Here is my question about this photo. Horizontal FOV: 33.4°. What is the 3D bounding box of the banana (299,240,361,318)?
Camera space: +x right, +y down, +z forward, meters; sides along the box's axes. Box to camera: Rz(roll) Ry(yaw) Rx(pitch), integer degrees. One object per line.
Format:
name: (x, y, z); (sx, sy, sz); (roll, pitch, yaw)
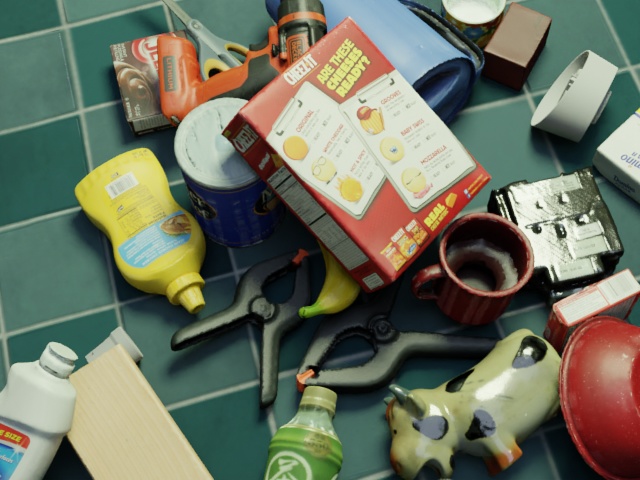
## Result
banana: (0.009, 0.010, 1.102); (0.069, 0.037, 0.198); (20, 36, -21)

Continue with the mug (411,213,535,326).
mug: (0.145, 0.035, 1.051); (0.117, 0.081, 0.093); (-14, 62, -13)

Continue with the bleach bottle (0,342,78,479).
bleach bottle: (-0.300, 0.201, 0.972); (0.103, 0.068, 0.251); (34, 98, 18)

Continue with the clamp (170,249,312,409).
clamp: (-0.071, 0.076, 1.092); (0.120, 0.039, 0.171); (27, 62, -3)

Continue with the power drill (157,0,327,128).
power drill: (-0.081, -0.200, 1.140); (0.188, 0.057, 0.184); (-11, 73, 20)

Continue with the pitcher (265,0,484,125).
pitcher: (0.057, -0.223, 1.192); (0.145, 0.149, 0.243); (-48, 65, 15)

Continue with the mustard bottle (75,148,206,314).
mustard bottle: (-0.175, -0.002, 1.127); (0.096, 0.058, 0.192); (-31, 67, -11)

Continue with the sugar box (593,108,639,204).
sugar box: (0.390, -0.116, 1.164); (0.176, 0.048, 0.093); (-42, 70, -12)

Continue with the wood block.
wood block: (-0.164, 0.213, 1.006); (0.090, 0.090, 0.206); (-34, 68, -13)

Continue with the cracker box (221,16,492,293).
cracker box: (0.036, -0.081, 1.029); (0.213, 0.072, 0.164); (47, 63, -4)

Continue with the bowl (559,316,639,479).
bowl: (0.297, 0.145, 0.990); (0.161, 0.055, 0.162); (12, 68, -33)

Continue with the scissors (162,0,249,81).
scissors: (-0.146, -0.227, 1.219); (0.201, 0.016, 0.096); (34, 50, -1)

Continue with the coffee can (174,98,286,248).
coffee can: (-0.090, -0.067, 1.108); (0.103, 0.140, 0.103); (-1, 65, 2)

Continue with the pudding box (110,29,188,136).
pudding box: (-0.185, -0.181, 1.223); (0.090, 0.039, 0.113); (-14, 65, -6)

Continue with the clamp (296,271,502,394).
clamp: (0.072, 0.100, 1.078); (0.209, 0.036, 0.165); (-36, 68, -18)

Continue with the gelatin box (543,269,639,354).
gelatin box: (0.270, 0.071, 1.063); (0.089, 0.073, 0.030); (-25, 65, -8)

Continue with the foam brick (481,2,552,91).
foam brick: (0.223, -0.220, 1.217); (0.053, 0.051, 0.078); (27, 69, 13)
